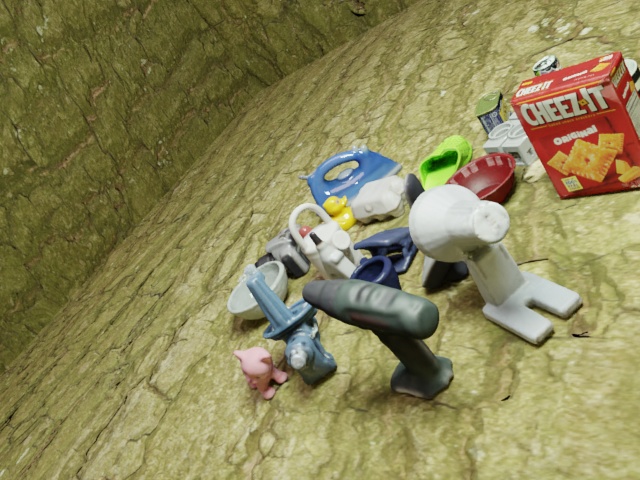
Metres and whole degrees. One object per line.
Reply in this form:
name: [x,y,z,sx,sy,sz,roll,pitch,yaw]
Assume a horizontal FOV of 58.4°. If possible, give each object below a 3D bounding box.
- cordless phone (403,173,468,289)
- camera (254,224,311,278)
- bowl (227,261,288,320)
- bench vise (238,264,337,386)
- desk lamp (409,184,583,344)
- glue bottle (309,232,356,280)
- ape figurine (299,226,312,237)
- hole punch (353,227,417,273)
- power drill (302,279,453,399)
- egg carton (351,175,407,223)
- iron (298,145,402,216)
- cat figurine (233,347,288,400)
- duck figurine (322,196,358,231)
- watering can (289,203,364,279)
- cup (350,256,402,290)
cordless phone: [0.189,-0.019,1.030,0.094,0.185,0.147,-25,28,28]
camera: [-0.100,0.036,1.446,0.136,0.101,0.143,-29,26,22]
bowl: [-0.134,0.132,1.357,0.167,0.075,0.167,-31,25,17]
bench vise: [-0.055,0.143,1.048,0.121,0.220,0.206,-43,24,-9]
desk lamp: [0.247,0.018,0.848,0.118,0.214,0.202,-42,24,-8]
glue bottle: [0.033,0.048,1.148,0.077,0.173,0.037,-4,41,52]
ape figurine: [-0.017,0.000,1.403,0.078,0.092,0.076,-44,25,-12]
hole punch: [0.137,0.008,1.174,0.108,0.091,0.101,-9,37,48]
power drill: [0.097,0.140,0.853,0.228,0.209,0.076,-6,40,51]
egg carton: [0.144,-0.094,1.370,0.149,0.069,0.107,-12,36,46]
iron: [0.075,-0.178,1.525,0.258,0.142,0.118,-32,25,14]
cat figurine: [-0.125,0.241,1.101,0.067,0.118,0.127,-48,26,-20]
duck figurine: [0.040,-0.068,1.450,0.104,0.086,0.077,-36,24,5]
watering can: [0.013,0.003,1.231,0.172,0.194,0.101,-14,34,43]
cup: [0.111,0.086,1.069,0.091,0.095,0.117,-36,24,7]
